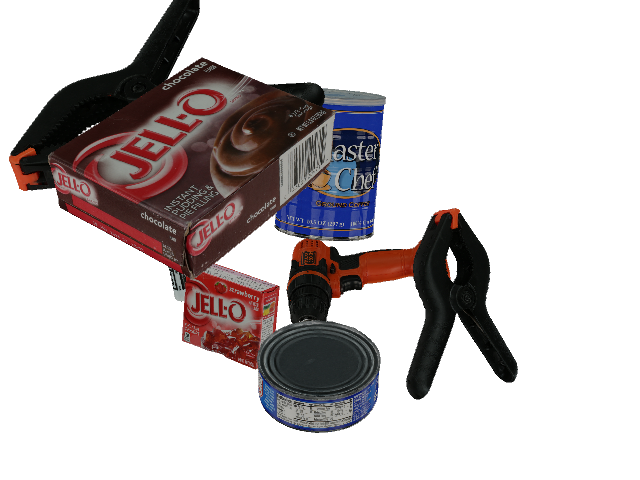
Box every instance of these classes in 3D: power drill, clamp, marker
[{"bbox_3d":[0.054,0.048,1.238,0.187,0.057,0.184,-2,28,2],"label":"power drill"},{"bbox_3d":[0.114,0.060,0.961,0.120,0.171,0.039,-15,1,-37],"label":"clamp"},{"bbox_3d":[-0.166,0.014,1.205,0.020,0.121,0.020,-6,31,3],"label":"marker"},{"bbox_3d":[-0.113,-0.091,0.737,0.165,0.036,0.209,34,58,30],"label":"clamp"}]

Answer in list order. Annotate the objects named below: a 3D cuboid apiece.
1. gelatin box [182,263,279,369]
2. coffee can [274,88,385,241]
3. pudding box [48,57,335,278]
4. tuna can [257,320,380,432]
[{"bbox_3d":[-0.082,0.065,0.950,0.089,0.073,0.030,17,21,30],"label":"gelatin box"},{"bbox_3d":[0.009,-0.079,1.075,0.103,0.140,0.103,4,12,-1],"label":"coffee can"},{"bbox_3d":[-0.060,-0.039,0.523,0.090,0.039,0.113,26,46,27],"label":"pudding box"},{"bbox_3d":[-0.001,0.094,0.745,0.086,0.034,0.086,1,32,-1],"label":"tuna can"}]
